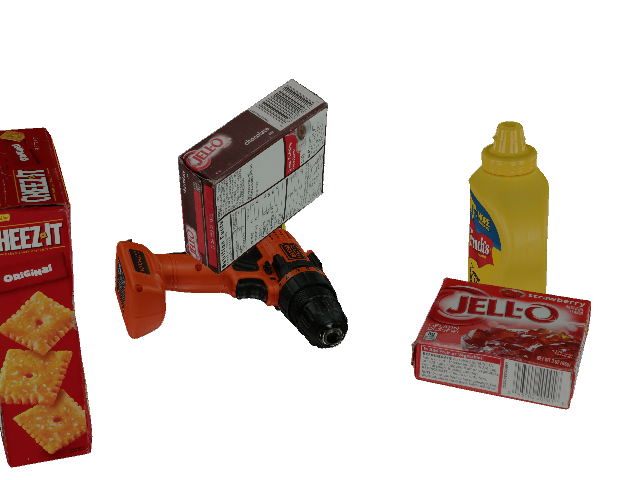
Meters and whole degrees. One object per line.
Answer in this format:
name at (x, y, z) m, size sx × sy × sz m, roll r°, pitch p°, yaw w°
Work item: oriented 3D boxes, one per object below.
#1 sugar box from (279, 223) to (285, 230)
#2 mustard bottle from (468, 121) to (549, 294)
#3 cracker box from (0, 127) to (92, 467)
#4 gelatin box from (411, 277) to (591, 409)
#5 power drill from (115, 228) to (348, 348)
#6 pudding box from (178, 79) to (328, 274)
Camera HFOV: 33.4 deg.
sugar box at (-0.072, -0.048, 1.325) m, size 0.048 × 0.176 × 0.093 m, roll -9°, pitch 25°, yaw -11°
mustard bottle at (0.144, 0.001, 0.828) m, size 0.058 × 0.192 × 0.096 m, roll -5°, pitch 26°, yaw -5°
cracker box at (-0.227, 0.039, 0.830) m, size 0.072 × 0.214 × 0.164 m, roll -7°, pitch 27°, yaw -18°
gelatin box at (0.104, 0.056, 0.607) m, size 0.089 × 0.030 × 0.073 m, roll 10°, pitch 31°, yaw 17°
power drill at (-0.082, 0.046, 0.953) m, size 0.187 × 0.057 × 0.185 m, roll -1°, pitch 24°, yaw -20°
pudding box at (-0.044, -0.043, 0.725) m, size 0.039 × 0.090 × 0.113 m, roll 36°, pitch 55°, yaw 25°
